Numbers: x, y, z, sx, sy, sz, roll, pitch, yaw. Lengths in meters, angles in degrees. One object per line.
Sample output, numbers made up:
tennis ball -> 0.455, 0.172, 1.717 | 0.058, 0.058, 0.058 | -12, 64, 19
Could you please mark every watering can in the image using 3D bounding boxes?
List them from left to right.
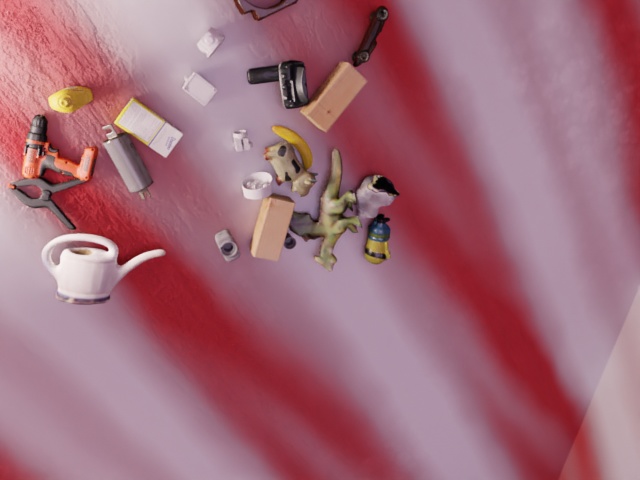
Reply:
watering can -> -0.669, 0.097, 1.588 | 0.347, 0.105, 0.222 | 9, 106, -19

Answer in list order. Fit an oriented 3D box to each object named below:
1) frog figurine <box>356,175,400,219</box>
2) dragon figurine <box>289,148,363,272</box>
frog figurine -> 0.189, -0.146, 1.805 | 0.137, 0.125, 0.156 | -1, 145, -26
dragon figurine -> 0.005, -0.088, 1.756 | 0.243, 0.123, 0.405 | -18, 105, -3
